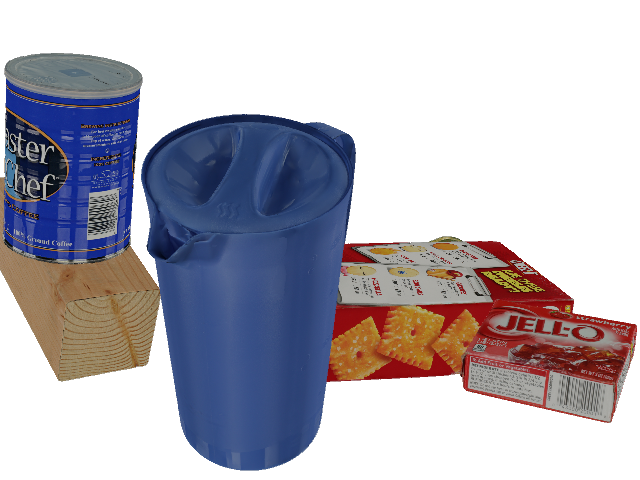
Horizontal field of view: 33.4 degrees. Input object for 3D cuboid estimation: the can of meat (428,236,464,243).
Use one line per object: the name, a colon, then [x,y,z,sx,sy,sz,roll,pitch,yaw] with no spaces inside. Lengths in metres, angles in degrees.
can of meat: [0.161,0.058,1.247,0.057,0.084,0.102,-20,41,-33]

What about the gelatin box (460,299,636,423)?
gelatin box: [0.136,0.068,0.633,0.089,0.030,0.073,11,27,22]

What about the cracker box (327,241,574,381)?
cracker box: [0.080,0.057,0.906,0.213,0.072,0.164,-1,17,-12]

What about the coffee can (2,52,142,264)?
coffee can: [-0.196,-0.066,0.837,0.102,0.140,0.103,7,23,-3]

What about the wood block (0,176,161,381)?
wood block: [-0.237,0.027,1.011,0.090,0.091,0.206,-7,37,-33]

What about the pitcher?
pitcher: [-0.042,0.039,0.747,0.149,0.243,0.145,-4,39,-8]
